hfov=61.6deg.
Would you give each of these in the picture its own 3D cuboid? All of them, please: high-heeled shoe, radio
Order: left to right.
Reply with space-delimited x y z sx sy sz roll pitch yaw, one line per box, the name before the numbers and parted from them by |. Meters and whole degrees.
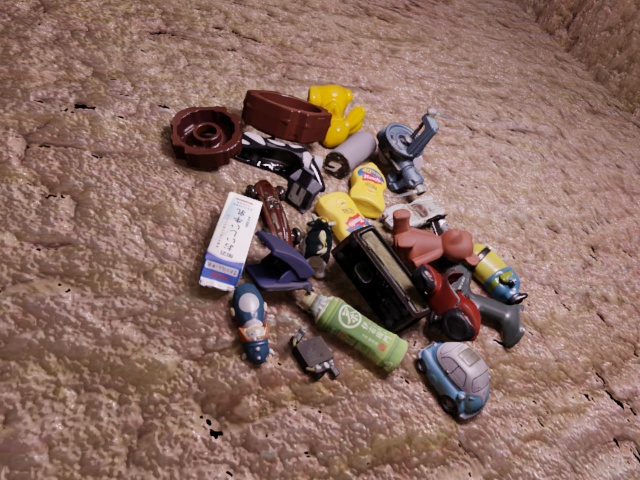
high-heeled shoe | -0.107 -0.184 1.308 0.145 0.086 0.249 -25 58 -40
radio | 0.131 0.080 1.121 0.230 0.073 0.131 53 25 13

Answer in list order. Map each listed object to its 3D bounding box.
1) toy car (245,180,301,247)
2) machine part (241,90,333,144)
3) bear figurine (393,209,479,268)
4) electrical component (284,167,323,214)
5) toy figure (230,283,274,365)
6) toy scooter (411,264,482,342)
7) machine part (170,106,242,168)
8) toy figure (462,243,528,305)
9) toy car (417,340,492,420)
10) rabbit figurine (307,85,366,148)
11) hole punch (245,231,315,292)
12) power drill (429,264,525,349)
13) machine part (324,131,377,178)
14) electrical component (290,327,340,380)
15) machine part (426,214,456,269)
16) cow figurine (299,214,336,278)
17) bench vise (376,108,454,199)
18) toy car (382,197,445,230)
toy car | -0.104 -0.060 1.205 0.089 0.053 0.202 3 46 -29
machine part | -0.087 -0.320 1.402 0.202 0.087 0.201 28 24 20
bear figurine | 0.271 0.002 1.251 0.196 0.131 0.120 -3 52 6
electrical component | -0.038 -0.127 1.256 0.075 0.119 0.048 35 42 12
toy figure | -0.126 0.152 0.978 0.064 0.057 0.155 -27 51 9
toy scooter | 0.276 0.119 1.116 0.135 0.075 0.184 -20 71 -51
machine part | -0.266 -0.243 1.267 0.179 0.056 0.179 2 53 -3
toy figure | 0.426 0.084 1.319 0.089 0.082 0.180 -7 54 -36
toy car | 0.274 0.255 1.050 0.109 0.103 0.162 -15 59 -39
rabbit figurine | 0.044 -0.339 1.522 0.162 0.121 0.173 -1 70 -6
hole punch | -0.075 0.041 1.061 0.116 0.092 0.142 3 18 -30
power drill | 0.349 0.165 1.207 0.207 0.086 0.232 21 40 3
machine part | 0.086 -0.235 1.460 0.079 0.079 0.243 36 41 9
electrical component | -0.013 0.209 0.986 0.078 0.045 0.102 -9 53 -33
machine part | 0.309 0.003 1.345 0.084 0.039 0.139 -6 76 -27
cow figurine | -0.004 -0.005 1.167 0.068 0.098 0.167 14 43 -6
bench vise | 0.243 -0.240 1.416 0.129 0.240 0.224 0 58 -30
toy car | 0.242 -0.064 1.386 0.202 0.056 0.074 -17 58 -39
